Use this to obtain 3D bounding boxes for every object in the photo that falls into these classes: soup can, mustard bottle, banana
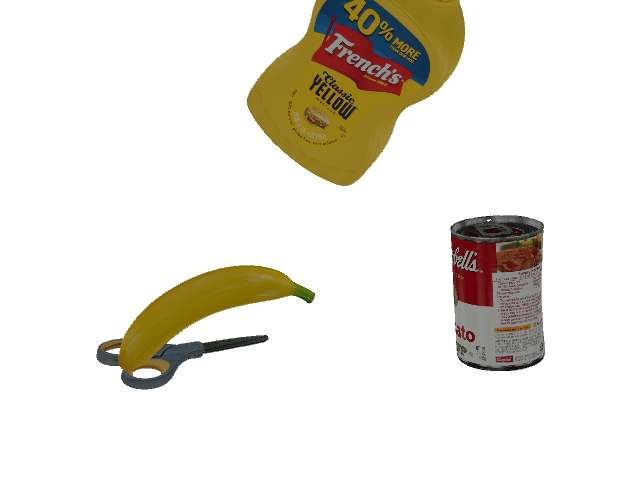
[{"bbox_3d":[0.133,0.038,0.795,0.068,0.102,0.068,-4,15,1],"label":"soup can"},{"bbox_3d":[0.035,-0.122,0.674,0.192,0.096,0.058,-48,1,43],"label":"mustard bottle"},{"bbox_3d":[-0.107,0.064,0.960,0.198,0.069,0.037,-20,27,13],"label":"banana"}]

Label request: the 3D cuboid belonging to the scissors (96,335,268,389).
[{"bbox_3d":[-0.140,0.130,1.163,0.201,0.016,0.096,1,26,-20],"label":"scissors"}]
